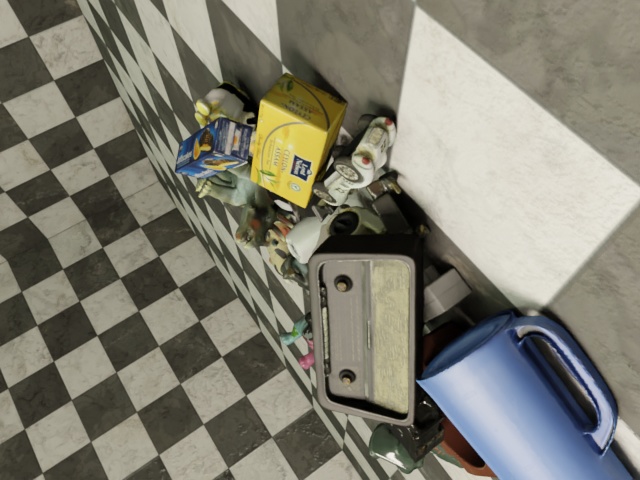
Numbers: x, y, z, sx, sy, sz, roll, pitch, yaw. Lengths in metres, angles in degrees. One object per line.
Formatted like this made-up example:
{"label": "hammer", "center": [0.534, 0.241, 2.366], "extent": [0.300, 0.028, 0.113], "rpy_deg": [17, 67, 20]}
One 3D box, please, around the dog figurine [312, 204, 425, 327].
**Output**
{"label": "dog figurine", "center": [0.085, 0.052, 0.807], "extent": [0.190, 0.121, 0.172], "rpy_deg": [46, -141, -46]}

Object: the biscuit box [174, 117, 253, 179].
{"label": "biscuit box", "center": [-0.185, -0.150, 0.911], "extent": [0.203, 0.059, 0.062], "rpy_deg": [-6, 74, 58]}

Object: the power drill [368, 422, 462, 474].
{"label": "power drill", "center": [0.151, 0.346, 0.983], "extent": [0.232, 0.086, 0.207], "rpy_deg": [25, 139, 6]}

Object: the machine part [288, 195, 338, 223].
{"label": "machine part", "center": [0.000, -0.063, 0.831], "extent": [0.039, 0.084, 0.139], "rpy_deg": [38, 158, -24]}

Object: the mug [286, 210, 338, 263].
{"label": "mug", "center": [-0.002, -0.003, 0.911], "extent": [0.081, 0.107, 0.109], "rpy_deg": [50, 159, 32]}

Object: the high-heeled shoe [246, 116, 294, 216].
{"label": "high-heeled shoe", "center": [-0.031, -0.121, 0.877], "extent": [0.145, 0.086, 0.248], "rpy_deg": [10, 143, 44]}

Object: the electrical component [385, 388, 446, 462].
{"label": "electrical component", "center": [0.126, 0.253, 0.787], "extent": [0.115, 0.058, 0.134], "rpy_deg": [48, 161, 37]}

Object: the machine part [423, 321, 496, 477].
{"label": "machine part", "center": [0.202, 0.224, 0.763], "extent": [0.201, 0.087, 0.201], "rpy_deg": [54, 165, 15]}

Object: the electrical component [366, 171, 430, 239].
{"label": "electrical component", "center": [0.099, -0.034, 0.679], "extent": [0.102, 0.045, 0.078], "rpy_deg": [60, -167, 5]}

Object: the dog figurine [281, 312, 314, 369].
{"label": "dog figurine", "center": [0.022, 0.189, 1.218], "extent": [0.108, 0.191, 0.219], "rpy_deg": [55, 130, 22]}

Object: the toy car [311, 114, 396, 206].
{"label": "toy car", "center": [0.041, -0.093, 0.671], "extent": [0.056, 0.073, 0.202], "rpy_deg": [32, 166, -8]}

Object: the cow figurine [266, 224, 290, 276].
{"label": "cow figurine", "center": [-0.087, 0.007, 1.224], "extent": [0.127, 0.085, 0.194], "rpy_deg": [50, 160, 46]}

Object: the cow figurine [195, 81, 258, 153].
{"label": "cow figurine", "center": [-0.140, -0.217, 0.988], "extent": [0.167, 0.098, 0.068], "rpy_deg": [38, 156, 4]}

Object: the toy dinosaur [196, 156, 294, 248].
{"label": "toy dinosaur", "center": [-0.146, -0.115, 1.104], "extent": [0.192, 0.131, 0.405], "rpy_deg": [24, -166, -20]}

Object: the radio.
{"label": "radio", "center": [0.059, 0.107, 0.666], "extent": [0.131, 0.073, 0.229], "rpy_deg": [4, 109, 19]}

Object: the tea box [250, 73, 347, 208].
{"label": "tea box", "center": [-0.034, -0.131, 0.740], "extent": [0.098, 0.068, 0.169], "rpy_deg": [27, 147, 6]}

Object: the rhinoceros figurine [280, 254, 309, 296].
{"label": "rhinoceros figurine", "center": [-0.012, 0.075, 1.121], "extent": [0.191, 0.073, 0.112], "rpy_deg": [23, 163, 41]}
